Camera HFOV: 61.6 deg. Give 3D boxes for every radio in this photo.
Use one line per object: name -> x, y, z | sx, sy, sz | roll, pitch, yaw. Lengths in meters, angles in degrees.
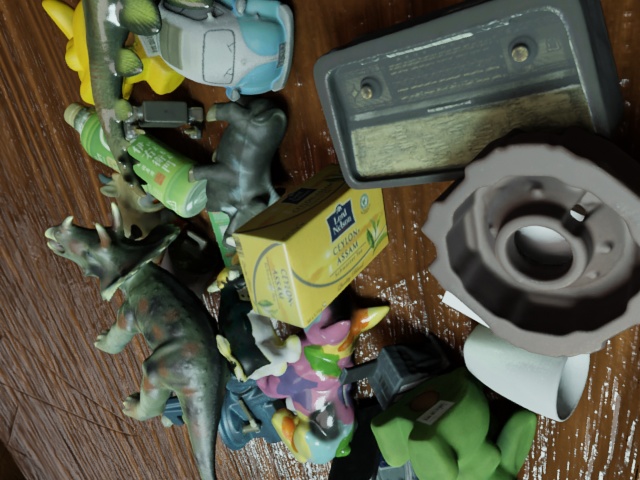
radio -> 0.112, -0.122, 0.444 | 0.230, 0.073, 0.131 | -3, 118, 38

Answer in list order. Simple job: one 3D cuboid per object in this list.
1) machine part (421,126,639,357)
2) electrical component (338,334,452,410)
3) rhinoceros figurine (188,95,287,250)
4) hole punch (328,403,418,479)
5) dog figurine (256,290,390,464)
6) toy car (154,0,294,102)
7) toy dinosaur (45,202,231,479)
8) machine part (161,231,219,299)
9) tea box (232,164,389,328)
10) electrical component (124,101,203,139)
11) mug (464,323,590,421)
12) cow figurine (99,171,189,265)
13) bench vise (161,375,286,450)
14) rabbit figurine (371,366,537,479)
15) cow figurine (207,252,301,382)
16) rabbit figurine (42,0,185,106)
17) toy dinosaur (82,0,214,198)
machine part -> 0.168, 0.002, 0.402 | 0.180, 0.056, 0.179 | 21, 132, 25
electrical component -> 0.086, 0.157, 0.627 | 0.048, 0.119, 0.074 | 59, 144, 37
rhinoceros figurine -> -0.088, -0.077, 0.629 | 0.112, 0.073, 0.190 | 22, 120, 7
hole punch -> 0.082, 0.295, 0.740 | 0.092, 0.116, 0.142 | 27, 144, -16
dog figurine -> 0.015, 0.166, 0.689 | 0.219, 0.108, 0.192 | -52, 58, 42
toy car -> -0.112, -0.209, 0.544 | 0.162, 0.103, 0.109 | 29, 132, 17
toy dinosaur -> -0.186, 0.127, 0.681 | 0.405, 0.131, 0.192 | 51, 132, 14
machine part -> -0.215, 0.066, 0.833 | 0.079, 0.079, 0.243 | 42, 135, 7
tea box -> -0.001, -0.002, 0.550 | 0.068, 0.169, 0.098 | 11, 127, 35
electrical component -> -0.196, -0.145, 0.660 | 0.078, 0.102, 0.045 | 4, 99, 58
mug -> 0.208, 0.131, 0.550 | 0.107, 0.081, 0.109 | 18, 144, 43
cow figurine -> -0.268, -0.035, 0.805 | 0.127, 0.085, 0.194 | 37, 136, 3
bench vise -> -0.161, 0.258, 0.864 | 0.241, 0.129, 0.223 | -14, 136, 16
rabbit figurine -> 0.160, 0.237, 0.591 | 0.121, 0.159, 0.170 | -19, 102, 56
cow figurine -> -0.095, 0.089, 0.665 | 0.068, 0.098, 0.167 | -42, 63, 42
rabbit figurine -> -0.262, -0.223, 0.649 | 0.162, 0.122, 0.173 | 58, 155, -8
toy dinosaur -> -0.170, -0.281, 0.470 | 0.199, 0.105, 0.470 | 17, 105, 32
